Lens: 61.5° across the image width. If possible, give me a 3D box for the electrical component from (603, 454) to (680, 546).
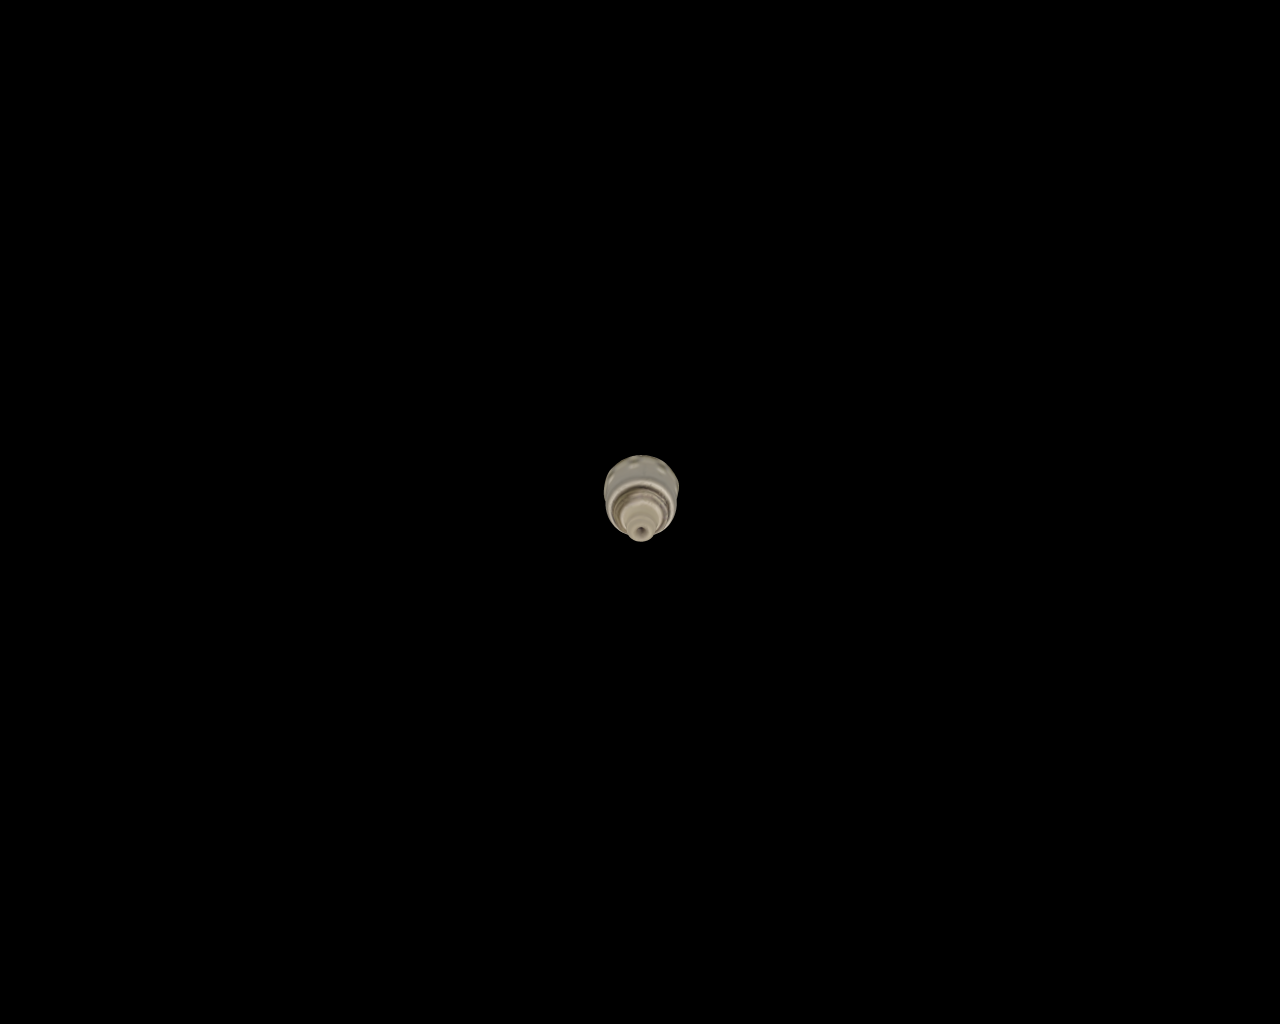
[{"bbox_3d":[0.001,-0.003,0.650,0.048,0.048,0.062,0,30,0],"label":"electrical component"}]
